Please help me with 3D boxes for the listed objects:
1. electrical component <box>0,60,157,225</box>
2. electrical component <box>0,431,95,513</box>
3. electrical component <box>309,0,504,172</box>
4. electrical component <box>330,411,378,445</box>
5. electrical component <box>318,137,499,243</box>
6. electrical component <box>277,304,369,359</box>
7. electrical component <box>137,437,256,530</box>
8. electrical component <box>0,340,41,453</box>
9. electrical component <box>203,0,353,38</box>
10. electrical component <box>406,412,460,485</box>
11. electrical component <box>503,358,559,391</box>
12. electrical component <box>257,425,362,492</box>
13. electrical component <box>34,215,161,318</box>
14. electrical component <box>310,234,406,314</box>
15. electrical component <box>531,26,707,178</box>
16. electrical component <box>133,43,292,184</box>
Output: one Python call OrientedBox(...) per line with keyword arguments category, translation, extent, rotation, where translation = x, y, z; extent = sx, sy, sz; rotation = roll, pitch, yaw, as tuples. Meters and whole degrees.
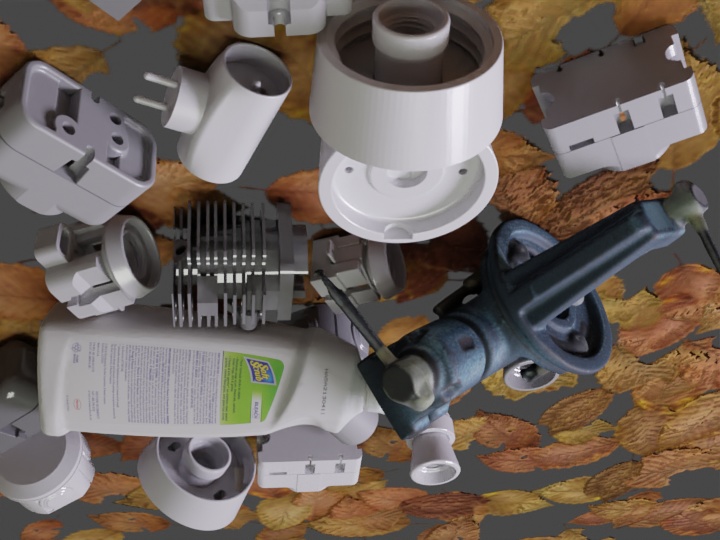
OrientedBox(category="electrical component", translation=(-0.177, -0.071, 0.640), extent=(0.059, 0.053, 0.095), rotation=(-32, 135, 29))
OrientedBox(category="electrical component", translation=(-0.266, 0.161, 0.903), extent=(0.080, 0.080, 0.051), rotation=(-9, 147, 4))
OrientedBox(category="electrical component", translation=(0.026, -0.111, 0.579), extent=(0.108, 0.108, 0.060), rotation=(-3, 136, -4))
OrientedBox(category="electrical component", translation=(-0.022, 0.110, 0.899), extent=(0.043, 0.043, 0.081), rotation=(-22, 139, 19))
OrientedBox(category="electrical component", translation=(0.027, -0.074, 0.658), extent=(0.108, 0.060, 0.108), rotation=(-4, 142, -3))
OrientedBox(category="electrical component", translation=(-0.030, 0.068, 0.839), extent=(0.080, 0.051, 0.080), rotation=(-4, 142, -3))
OrientedBox(category="electrical component", translation=(-0.140, 0.173, 0.922), extent=(0.099, 0.099, 0.064), rotation=(15, 131, -24))
OrientedBox(category="electrical component", translation=(-0.280, 0.098, 0.840), extent=(0.095, 0.053, 0.059), rotation=(-30, 136, 27))
OrientedBox(category="electrical component", translation=(-0.043, -0.158, 0.546), extent=(0.078, 0.058, 0.057), rotation=(-3, 145, -3))
OrientedBox(category="electrical component", translation=(0.064, 0.157, 0.961), extent=(0.045, 0.055, 0.045), rotation=(-4, 142, -3))
OrientedBox(category="electrical component", translation=(0.130, 0.060, 0.847), extent=(0.045, 0.055, 0.045), rotation=(-4, 142, -3))
OrientedBox(category="electrical component", translation=(-0.046, 0.161, 0.954), extent=(0.089, 0.050, 0.055), rotation=(-1, 141, -7))
OrientedBox(category="electrical component", translation=(-0.171, -0.005, 0.723), extent=(0.057, 0.058, 0.078), rotation=(-15, 141, 16))
OrientedBox(category="electrical component", translation=(0.000, 0.000, 0.762), extent=(0.055, 0.048, 0.066), rotation=(-12, 142, 20))
OrientedBox(category="electrical component", translation=(0.158, -0.098, 0.653), extent=(0.089, 0.050, 0.055), rotation=(-19, 140, 16))
OrientedBox(category="electrical component", translation=(-0.091, -0.096, 0.629), extent=(0.079, 0.043, 0.077), rotation=(14, 138, -23))
